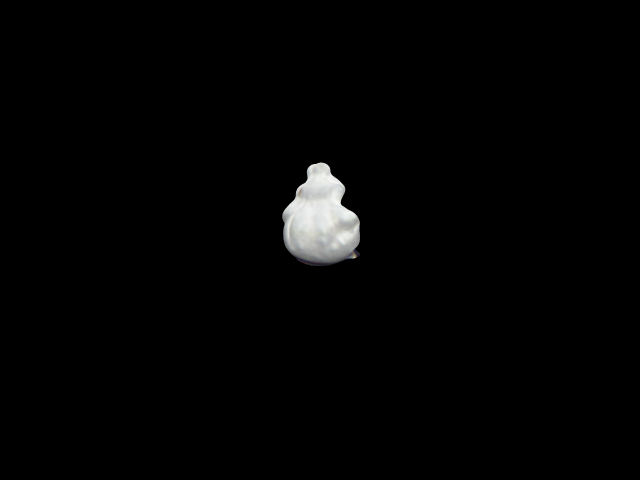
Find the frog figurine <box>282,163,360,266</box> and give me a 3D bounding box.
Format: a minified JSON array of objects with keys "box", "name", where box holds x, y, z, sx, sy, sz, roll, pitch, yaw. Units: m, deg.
[{"box":[0.003,-0.043,0.850,0.138,0.157,0.124,18,29,37],"name":"frog figurine"}]
